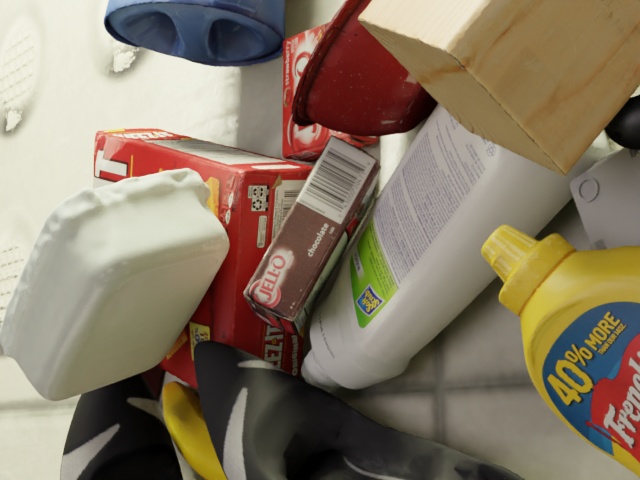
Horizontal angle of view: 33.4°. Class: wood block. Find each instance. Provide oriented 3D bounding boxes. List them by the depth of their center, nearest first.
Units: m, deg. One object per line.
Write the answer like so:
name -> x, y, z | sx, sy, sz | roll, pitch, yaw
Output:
wood block -> 0.127, -0.144, 0.478 | 0.206, 0.090, 0.091 | -50, 30, 1

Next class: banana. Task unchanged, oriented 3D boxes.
banana -> -0.061, 0.148, 0.774 | 0.198, 0.037, 0.069 | 1, 65, 48

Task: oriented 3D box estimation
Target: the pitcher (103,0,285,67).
pitcher -> -0.076, -0.262, 0.791 | 0.149, 0.145, 0.243 | 3, 81, 16

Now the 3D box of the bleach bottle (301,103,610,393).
bleach bottle -> 0.060, 0.001, 0.632 | 0.251, 0.068, 0.102 | -53, 35, 36

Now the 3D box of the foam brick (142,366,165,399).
foam brick -> -0.171, 0.099, 0.896 | 0.078, 0.052, 0.051 | 20, 99, 50

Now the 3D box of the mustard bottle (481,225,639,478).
mustard bottle -> 0.148, 0.059, 0.463 | 0.192, 0.058, 0.096 | 42, 135, 19

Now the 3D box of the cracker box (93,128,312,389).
cracker box -> -0.096, 0.011, 0.792 | 0.214, 0.071, 0.164 | 18, 107, 49

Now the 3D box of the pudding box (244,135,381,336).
pudding box -> -0.004, 0.001, 0.664 | 0.113, 0.039, 0.090 | -59, -5, -9

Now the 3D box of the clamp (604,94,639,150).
clamp -> 0.229, -0.080, 0.433 | 0.210, 0.036, 0.164 | 32, 82, 44

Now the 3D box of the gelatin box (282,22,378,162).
gelatin box -> 0.006, -0.103, 0.739 | 0.073, 0.030, 0.089 | -10, 76, 49

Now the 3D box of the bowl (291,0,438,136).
bowl -> 0.055, -0.114, 0.616 | 0.055, 0.161, 0.162 | 41, 119, 9
